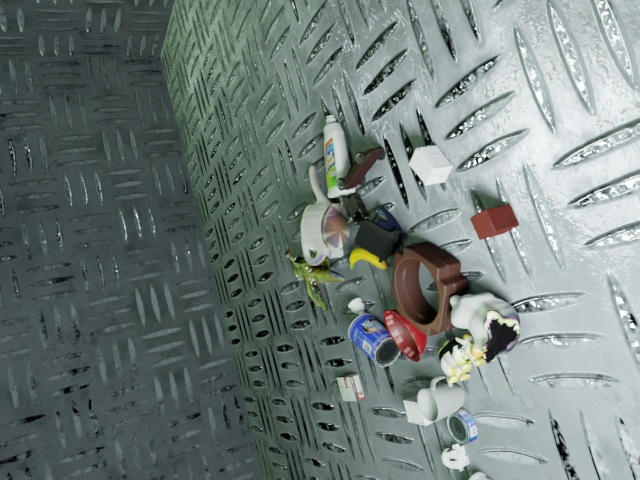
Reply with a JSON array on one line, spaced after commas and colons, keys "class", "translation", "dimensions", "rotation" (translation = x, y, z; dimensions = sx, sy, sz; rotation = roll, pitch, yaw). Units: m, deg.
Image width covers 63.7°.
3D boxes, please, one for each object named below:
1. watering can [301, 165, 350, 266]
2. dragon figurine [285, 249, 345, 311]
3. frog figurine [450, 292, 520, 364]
[{"class": "watering can", "translation": [0.005, -0.086, 1.719], "dimensions": [0.224, 0.104, 0.349], "rotation": [-1, 84, 56]}, {"class": "dragon figurine", "translation": [-0.005, 0.147, 1.862], "dimensions": [0.416, 0.123, 0.238], "rotation": [38, 149, 54]}, {"class": "frog figurine", "translation": [0.363, 0.180, 1.146], "dimensions": [0.161, 0.123, 0.136], "rotation": [-132, 23, -72]}]
